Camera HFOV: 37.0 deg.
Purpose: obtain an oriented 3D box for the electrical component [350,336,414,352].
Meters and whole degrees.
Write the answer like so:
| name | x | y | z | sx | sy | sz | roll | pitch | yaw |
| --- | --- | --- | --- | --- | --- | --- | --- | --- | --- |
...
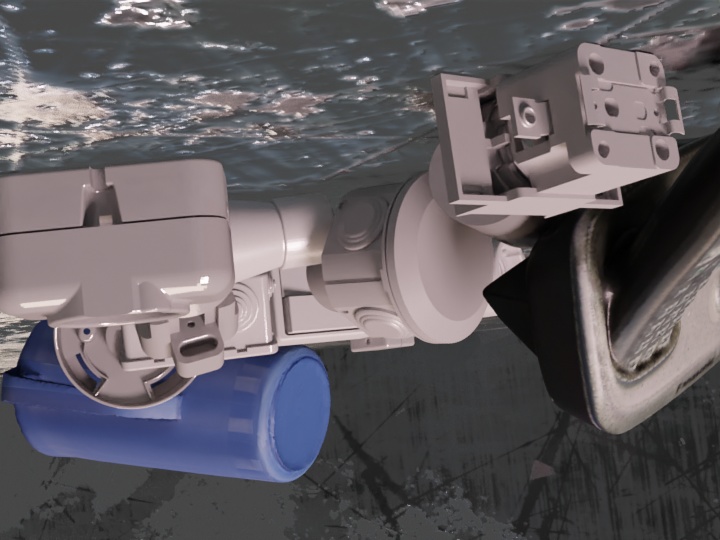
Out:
| name | x | y | z | sx | sy | sz | roll | pitch | yaw |
| --- | --- | --- | --- | --- | --- | --- | --- | --- | --- |
| electrical component | 0.005 | 0.040 | 0.971 | 0.047 | 0.065 | 0.077 | -11 | 172 | 42 |

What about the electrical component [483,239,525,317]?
| name | x | y | z | sx | sy | sz | roll | pitch | yaw |
| --- | --- | --- | --- | --- | --- | --- | --- | --- | --- |
| electrical component | 0.088 | 0.007 | 0.808 | 0.059 | 0.053 | 0.095 | -10 | 173 | 31 |

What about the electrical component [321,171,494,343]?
| name | x | y | z | sx | sy | sz | roll | pitch | yaw |
| --- | --- | --- | --- | --- | --- | --- | --- | --- | --- |
| electrical component | 0.024 | -0.005 | 0.508 | 0.051 | 0.080 | 0.080 | -4 | 176 | 39 |

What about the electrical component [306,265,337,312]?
| name | x | y | z | sx | sy | sz | roll | pitch | yaw |
| --- | --- | --- | --- | --- | --- | --- | --- | --- | --- |
| electrical component | 0.000 | 0.000 | 0.654 | 0.055 | 0.055 | 0.047 | -2 | 176 | -35 |

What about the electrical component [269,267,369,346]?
| name | x | y | z | sx | sy | sz | roll | pitch | yaw |
| --- | --- | --- | --- | --- | --- | --- | --- | --- | --- |
| electrical component | -0.022 | 0.019 | 0.771 | 0.096 | 0.061 | 0.061 | -4 | 174 | -18 |

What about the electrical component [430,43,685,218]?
| name | x | y | z | sx | sy | sz | roll | pitch | yaw |
| --- | --- | --- | --- | --- | --- | --- | --- | --- | --- |
| electrical component | 0.066 | -0.044 | 0.353 | 0.081 | 0.042 | 0.064 | -2 | 171 | -39 |

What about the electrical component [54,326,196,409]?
| name | x | y | z | sx | sy | sz | roll | pitch | yaw |
| --- | --- | --- | --- | --- | --- | --- | --- | --- | --- |
| electrical component | -0.150 | 0.041 | 0.707 | 0.099 | 0.099 | 0.064 | -5 | 180 | -14 |

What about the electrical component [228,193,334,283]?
| name | x | y | z | sx | sy | sz | roll | pitch | yaw |
| --- | --- | --- | --- | --- | --- | --- | --- | --- | --- |
| electrical component | -0.044 | -0.017 | 0.516 | 0.065 | 0.044 | 0.044 | -9 | 175 | -19 |

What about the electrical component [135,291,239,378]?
| name | x | y | z | sx | sy | sz | roll | pitch | yaw |
| --- | --- | --- | --- | --- | --- | --- | --- | --- | --- |
| electrical component | -0.093 | 0.008 | 0.558 | 0.058 | 0.078 | 0.057 | -15 | 153 | -16 |

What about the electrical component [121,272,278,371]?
| name | x | y | z | sx | sy | sz | roll | pitch | yaw |
| --- | --- | --- | --- | --- | --- | --- | --- | --- | --- |
| electrical component | -0.099 | 0.019 | 0.638 | 0.100 | 0.048 | 0.099 | -6 | -165 | -11 |

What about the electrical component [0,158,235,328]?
| name | x | y | z | sx | sy | sz | roll | pitch | yaw |
| --- | --- | --- | --- | --- | --- | --- | --- | --- | --- |
| electrical component | -0.101 | -0.009 | 0.440 | 0.095 | 0.059 | 0.053 | -6 | 174 | -4 |
